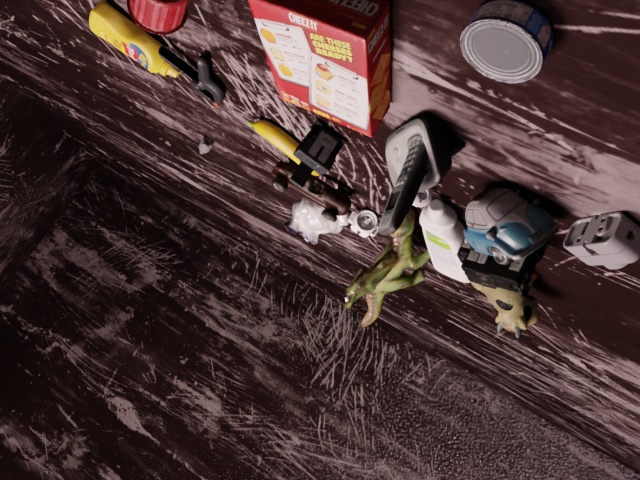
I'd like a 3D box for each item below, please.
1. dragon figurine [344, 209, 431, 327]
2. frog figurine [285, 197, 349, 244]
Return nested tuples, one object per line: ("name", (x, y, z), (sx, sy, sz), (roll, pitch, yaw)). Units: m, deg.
("dragon figurine", (0.129, 0.087, 1.167), (0.124, 0.403, 0.244), (41, -149, 29))
("frog figurine", (0.004, -0.069, 1.372), (0.157, 0.125, 0.136), (-30, 113, 34))
